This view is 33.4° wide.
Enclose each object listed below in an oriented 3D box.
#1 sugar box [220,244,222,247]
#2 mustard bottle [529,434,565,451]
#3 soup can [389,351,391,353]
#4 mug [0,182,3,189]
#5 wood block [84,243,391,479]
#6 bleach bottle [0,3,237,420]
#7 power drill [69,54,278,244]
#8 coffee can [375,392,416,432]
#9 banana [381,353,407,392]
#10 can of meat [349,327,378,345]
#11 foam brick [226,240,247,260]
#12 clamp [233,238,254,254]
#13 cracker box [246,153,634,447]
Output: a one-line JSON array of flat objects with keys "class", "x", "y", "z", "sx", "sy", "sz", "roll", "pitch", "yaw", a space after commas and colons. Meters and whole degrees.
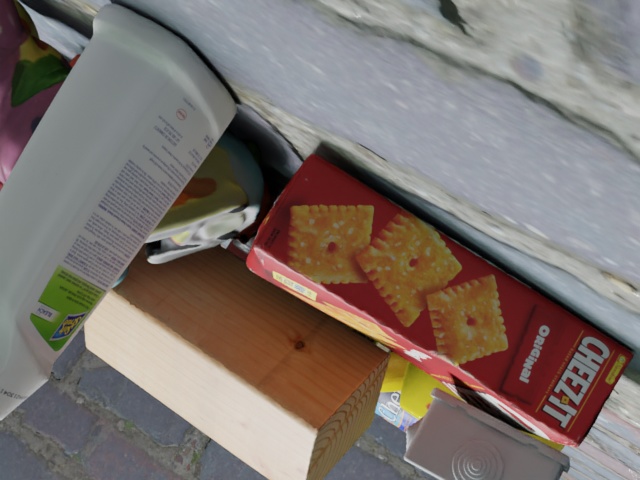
[{"class": "sugar box", "x": -0.136, "y": -0.028, "z": 0.926, "sx": 0.093, "sy": 0.048, "sz": 0.176, "roll": 30, "pitch": -164, "yaw": -24}, {"class": "mustard bottle", "x": 0.169, "y": 0.159, "z": 0.898, "sx": 0.058, "sy": 0.096, "sz": 0.191, "roll": 31, "pitch": 173, "yaw": 11}, {"class": "soup can", "x": 0.059, "y": 0.104, "z": 1.151, "sx": 0.068, "sy": 0.068, "sz": 0.102, "roll": 38, "pitch": 173, "yaw": -35}, {"class": "mug", "x": -0.195, "y": -0.019, "z": 0.807, "sx": 0.082, "sy": 0.093, "sz": 0.117, "roll": 13, "pitch": 123, "yaw": 59}, {"class": "wood block", "x": -0.065, "y": 0.079, "z": 0.769, "sx": 0.206, "sy": 0.090, "sz": 0.090, "roll": 32, "pitch": 139, "yaw": 20}, {"class": "bleach bottle", "x": -0.146, "y": 0.002, "z": 0.581, "sx": 0.068, "sy": 0.251, "sz": 0.102, "roll": 30, "pitch": 173, "yaw": 25}, {"class": "power drill", "x": -0.118, "y": -0.064, "z": 0.834, "sx": 0.187, "sy": 0.057, "sz": 0.184, "roll": 32, "pitch": 174, "yaw": -2}, {"class": "coffee can", "x": 0.097, "y": 0.163, "z": 1.242, "sx": 0.140, "sy": 0.103, "sz": 0.102, "roll": 31, "pitch": 173, "yaw": 16}, {"class": "banana", "x": 0.094, "y": 0.117, "z": 1.009, "sx": 0.070, "sy": 0.037, "sz": 0.197, "roll": 3, "pitch": -177, "yaw": 40}, {"class": "can of meat", "x": 0.003, "y": 0.033, "z": 0.795, "sx": 0.102, "sy": 0.057, "sz": 0.084, "roll": 23, "pitch": 141, "yaw": 14}, {"class": "foam brick", "x": -0.064, "y": 0.023, "z": 1.219, "sx": 0.053, "sy": 0.051, "sz": 0.078, "roll": 30, "pitch": 172, "yaw": 36}, {"class": "clamp", "x": -0.067, "y": -0.003, "z": 1.103, "sx": 0.210, "sy": 0.036, "sz": 0.164, "roll": 33, "pitch": 174, "yaw": 8}, {"class": "cracker box", "x": 0.059, "y": 0.039, "z": 0.659, "sx": 0.213, "sy": 0.072, "sz": 0.164, "roll": 33, "pitch": 174, "yaw": -3}]
